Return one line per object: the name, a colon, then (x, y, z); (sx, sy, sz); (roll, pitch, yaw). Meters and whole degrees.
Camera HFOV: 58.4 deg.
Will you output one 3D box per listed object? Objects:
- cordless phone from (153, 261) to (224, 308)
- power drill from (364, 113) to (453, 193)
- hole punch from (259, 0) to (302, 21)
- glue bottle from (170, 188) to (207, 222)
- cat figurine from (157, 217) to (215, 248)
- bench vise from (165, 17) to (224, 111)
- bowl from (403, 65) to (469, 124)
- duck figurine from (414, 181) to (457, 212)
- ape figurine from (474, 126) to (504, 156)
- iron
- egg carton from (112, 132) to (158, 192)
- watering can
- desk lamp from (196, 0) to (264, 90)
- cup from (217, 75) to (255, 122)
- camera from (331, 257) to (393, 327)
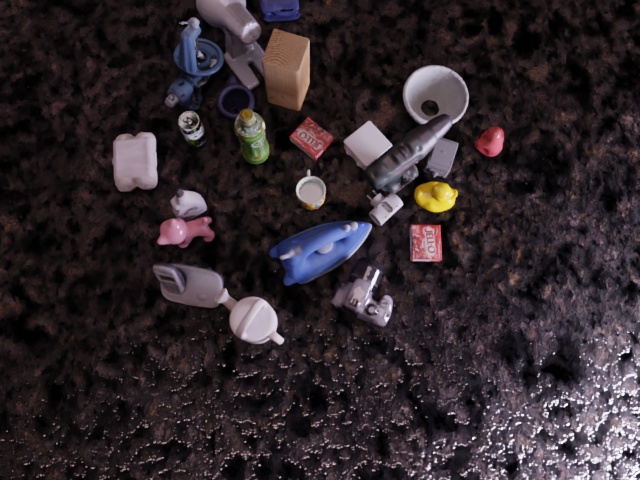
cordless phone: (-0.297, 0.093, 1.291); (0.147, 0.185, 0.094); (8, 77, 1)
power drill: (0.201, -0.192, 1.354); (0.230, 0.208, 0.075); (-38, 81, -9)
hole punch: (-0.106, -0.640, 1.505); (0.108, 0.091, 0.101); (-6, 78, -2)
glue bottle: (-0.315, -0.089, 1.337); (0.078, 0.173, 0.037); (-33, 80, -8)
cat figurine: (-0.320, -0.026, 1.351); (0.128, 0.118, 0.067); (-18, 78, -5)
bench vise: (-0.304, -0.420, 1.386); (0.121, 0.220, 0.207); (10, 78, 1)
bowl: (0.288, -0.354, 1.460); (0.167, 0.075, 0.167); (0, 78, -1)
duck figurine: (0.286, -0.115, 1.402); (0.104, 0.086, 0.077); (10, 78, 1)
ape figurine: (0.429, -0.254, 1.433); (0.078, 0.092, 0.076); (-16, 78, -5)
iron: (0.012, 0.005, 1.341); (0.258, 0.141, 0.118); (-27, 79, -7)
egg carton: (-0.453, -0.192, 1.409); (0.107, 0.069, 0.150); (-6, 78, -3)
watering can: (-0.157, 0.175, 1.272); (0.173, 0.194, 0.101); (14, 78, 2)
desk lamp: (-0.200, -0.515, 1.412); (0.118, 0.213, 0.203); (-35, 81, -8)
cup: (-0.208, -0.342, 1.435); (0.091, 0.095, 0.118); (-11, 78, -4)
camera: (0.112, 0.117, 1.339); (0.143, 0.101, 0.137); (24, 78, 4)
